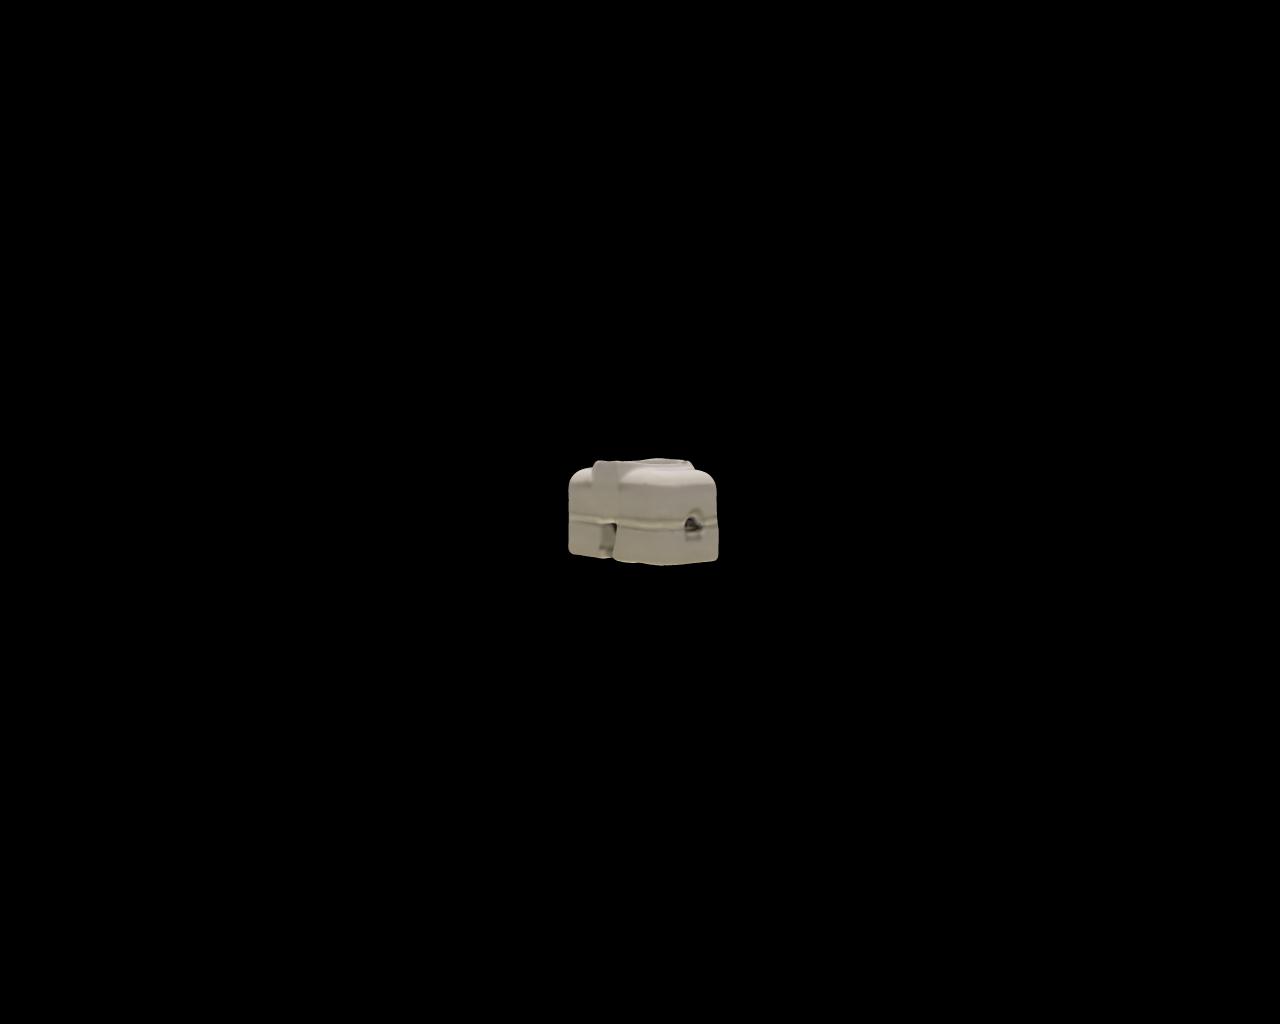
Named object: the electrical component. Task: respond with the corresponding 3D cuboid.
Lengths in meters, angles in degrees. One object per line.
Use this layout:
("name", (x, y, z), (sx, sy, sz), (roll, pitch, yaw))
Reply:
("electrical component", (0.001, -0.003, 0.650), (0.054, 0.059, 0.095), (-4, 6, -39))
